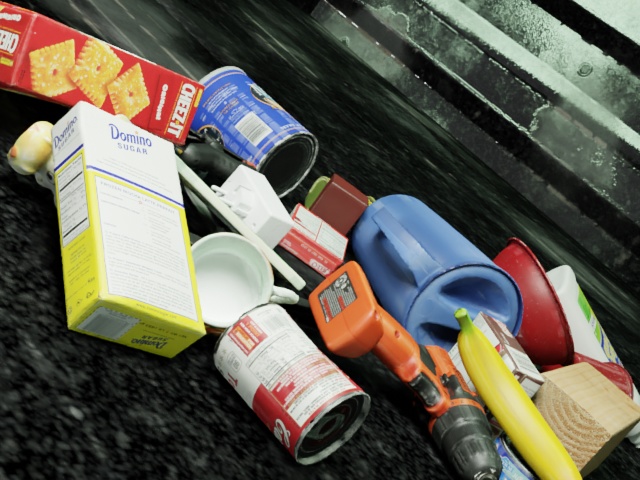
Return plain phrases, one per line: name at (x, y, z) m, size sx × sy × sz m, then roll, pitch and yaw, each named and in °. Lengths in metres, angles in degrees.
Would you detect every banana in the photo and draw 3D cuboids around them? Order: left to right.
banana at (0.173, 0.153, 0.953) m, size 0.198 × 0.037 × 0.069 m, roll 57°, pitch 7°, yaw 22°

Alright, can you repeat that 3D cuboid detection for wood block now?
wood block at (0.260, 0.192, 1.111) m, size 0.090 × 0.091 × 0.205 m, roll 42°, pitch 15°, yaw 21°

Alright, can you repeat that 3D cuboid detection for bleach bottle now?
bleach bottle at (0.361, 0.161, 1.399) m, size 0.251 × 0.068 × 0.102 m, roll 56°, pitch 22°, yaw -9°

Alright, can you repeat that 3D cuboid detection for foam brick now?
foam brick at (0.015, -0.031, 1.265) m, size 0.053 × 0.078 × 0.051 m, roll 36°, pitch 15°, yaw -5°

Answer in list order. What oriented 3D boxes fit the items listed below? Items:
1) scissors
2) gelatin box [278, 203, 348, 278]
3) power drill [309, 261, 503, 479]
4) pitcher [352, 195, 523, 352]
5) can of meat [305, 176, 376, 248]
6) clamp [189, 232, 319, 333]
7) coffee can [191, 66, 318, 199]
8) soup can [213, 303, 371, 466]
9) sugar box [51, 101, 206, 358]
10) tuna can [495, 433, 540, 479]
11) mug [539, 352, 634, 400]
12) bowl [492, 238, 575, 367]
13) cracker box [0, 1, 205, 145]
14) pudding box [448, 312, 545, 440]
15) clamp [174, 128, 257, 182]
scissors at (-0.130, -0.059, 1.131) m, size 0.096 × 0.016 × 0.202 m, roll 20°, pitch 22°, yaw -50°
gelatin box at (-0.008, 0.002, 1.201) m, size 0.073 × 0.030 × 0.089 m, roll 35°, pitch 18°, yaw -6°
power drill at (0.076, 0.116, 0.924) m, size 0.187 × 0.057 × 0.184 m, roll 46°, pitch 8°, yaw -27°
pitcher at (0.113, 0.031, 1.196) m, size 0.144 × 0.149 × 0.243 m, roll 1°, pitch 23°, yaw -18°
can of meat at (0.036, -0.029, 1.357) m, size 0.083 × 0.057 × 0.102 m, roll 24°, pitch 19°, yaw -34°
clamp at (-0.061, 0.049, 0.908) m, size 0.210 × 0.036 × 0.164 m, roll 38°, pitch 13°, yaw -8°
coffee can at (-0.085, -0.127, 1.282) m, size 0.140 × 0.103 × 0.102 m, roll 44°, pitch 16°, yaw 26°
soup can at (-0.022, 0.102, 0.768) m, size 0.102 × 0.068 × 0.068 m, roll 44°, pitch 16°, yaw 29°
sugar box at (-0.141, -0.009, 0.768) m, size 0.093 × 0.048 × 0.176 m, roll 25°, pitch 38°, yaw -43°
tuna can at (0.189, 0.217, 0.978) m, size 0.086 × 0.034 × 0.086 m, roll 34°, pitch 14°, yaw -10°
mug at (0.317, 0.190, 1.278) m, size 0.081 × 0.093 × 0.117 m, roll 22°, pitch 40°, yaw -31°
bowl at (0.227, 0.081, 1.213) m, size 0.162 × 0.055 × 0.162 m, roll 157°, pitch -90°, yaw -85°
cracker box at (-0.240, -0.158, 0.989) m, size 0.164 × 0.072 × 0.213 m, roll 21°, pitch 2°, yaw 36°
pudding box at (0.162, 0.137, 1.055) m, size 0.039 × 0.090 × 0.113 m, roll 29°, pitch 17°, yaw -22°
clamp at (-0.121, -0.090, 1.135) m, size 0.171 × 0.039 × 0.120 m, roll 25°, pitch 20°, yaw -45°
